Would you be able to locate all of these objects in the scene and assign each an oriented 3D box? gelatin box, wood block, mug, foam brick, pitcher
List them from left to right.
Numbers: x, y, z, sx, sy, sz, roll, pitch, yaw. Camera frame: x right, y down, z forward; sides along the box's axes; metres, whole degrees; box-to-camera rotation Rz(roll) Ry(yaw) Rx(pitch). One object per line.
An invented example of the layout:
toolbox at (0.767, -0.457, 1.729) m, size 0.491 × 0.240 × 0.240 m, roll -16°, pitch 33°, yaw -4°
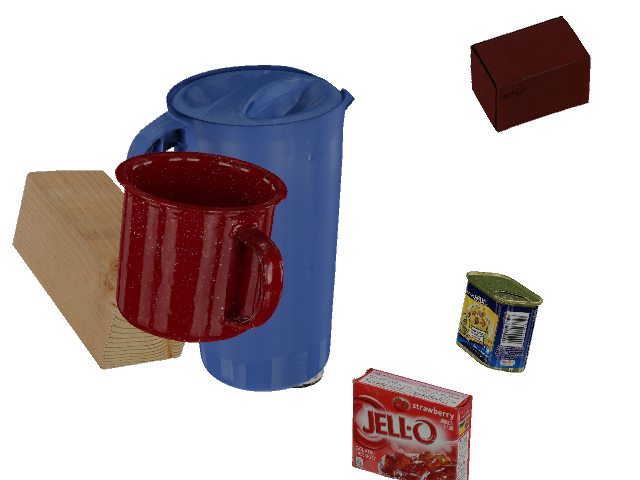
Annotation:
wood block at (-0.212, 0.022, 1.039) m, size 0.090 × 0.091 × 0.206 m, roll -4°, pitch 36°, yaw -41°
mug at (-0.061, 0.008, 0.582) m, size 0.093 × 0.081 × 0.117 m, roll -13°, pitch 30°, yaw -43°
pitcher at (-0.055, -0.004, 0.831) m, size 0.149 × 0.243 × 0.145 m, roll 4°, pitch 27°, yaw 9°
gelatin box at (0.066, 0.142, 0.791) m, size 0.089 × 0.073 × 0.030 m, roll 12°, pitch 21°, yaw 30°
foam brick at (0.162, -0.128, 0.823) m, size 0.078 × 0.051 × 0.053 m, roll -18°, pitch -37°, yaw -4°

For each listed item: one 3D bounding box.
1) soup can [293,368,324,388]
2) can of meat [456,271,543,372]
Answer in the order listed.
soup can at (-0.028, 0.113, 1.249) m, size 0.068 × 0.102 × 0.068 m, roll 1°, pitch 25°, yaw -1°
can of meat at (0.196, 0.090, 1.184) m, size 0.057 × 0.084 × 0.102 m, roll 4°, pitch 15°, yaw -20°
